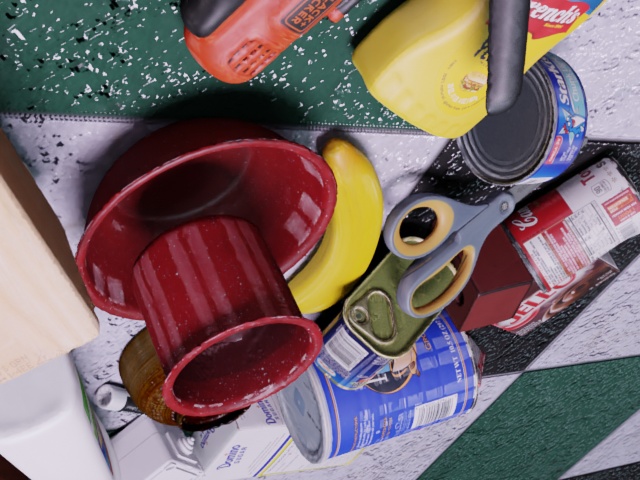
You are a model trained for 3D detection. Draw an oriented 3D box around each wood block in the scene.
[{"bbox_3d":[-0.183,-0.027,0.467,0.090,0.091,0.206,-26,139,-6],"label":"wood block"}]

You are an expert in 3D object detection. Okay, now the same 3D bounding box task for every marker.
[{"bbox_3d":[-0.132,0.134,0.858,0.020,0.020,0.121,-38,148,18],"label":"marker"}]

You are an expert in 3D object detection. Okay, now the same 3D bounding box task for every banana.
[{"bbox_3d":[0.010,0.000,0.744,0.069,0.037,0.198,-13,147,-29],"label":"banana"}]

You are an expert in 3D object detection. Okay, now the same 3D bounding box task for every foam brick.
[{"bbox_3d":[0.119,0.022,0.824,0.051,0.078,0.053,-12,145,-21],"label":"foam brick"}]

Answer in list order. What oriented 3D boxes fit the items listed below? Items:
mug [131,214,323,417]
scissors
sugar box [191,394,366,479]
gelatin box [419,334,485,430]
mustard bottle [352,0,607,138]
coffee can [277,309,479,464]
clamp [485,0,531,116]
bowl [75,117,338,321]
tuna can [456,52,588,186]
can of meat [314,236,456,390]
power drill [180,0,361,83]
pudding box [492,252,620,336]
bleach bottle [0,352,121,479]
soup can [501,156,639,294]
[{"bbox_3d":[-0.059,0.047,0.608,0.093,0.081,0.117,-12,146,-23],"label":"mug"},{"bbox_3d":[0.116,-0.033,0.764,0.201,0.016,0.096,-49,124,-14],"label":"scissors"},{"bbox_3d":[-0.028,0.175,0.976,0.175,0.048,0.093,5,137,-37],"label":"sugar box"},{"bbox_3d":[0.116,0.131,0.991,0.073,0.030,0.089,-39,-177,17],"label":"gelatin box"},{"bbox_3d":[0.113,-0.141,0.590,0.096,0.058,0.192,20,126,-45],"label":"mustard bottle"},{"bbox_3d":[0.045,0.115,0.883,0.140,0.103,0.103,-14,147,-21],"label":"coffee can"},{"bbox_3d":[0.075,-0.159,0.526,0.039,0.120,0.172,-63,177,-67],"label":"clamp"},{"bbox_3d":[-0.073,-0.021,0.631,0.162,0.055,0.162,-19,149,-13],"label":"bowl"},{"bbox_3d":[0.125,-0.077,0.670,0.033,0.086,0.086,-4,143,-36],"label":"tuna can"},{"bbox_3d":[0.046,0.057,0.801,0.102,0.057,0.084,-46,177,-33],"label":"can of meat"},{"bbox_3d":[-0.031,-0.157,0.455,0.185,0.057,0.187,-40,147,22],"label":"power drill"},{"bbox_3d":[0.194,0.035,0.939,0.114,0.039,0.089,-40,147,21],"label":"pudding box"},{"bbox_3d":[-0.185,0.131,0.753,0.068,0.102,0.251,-22,155,-10],"label":"bleach bottle"},{"bbox_3d":[0.203,-0.012,0.846,0.102,0.068,0.068,-32,149,8],"label":"soup can"}]
